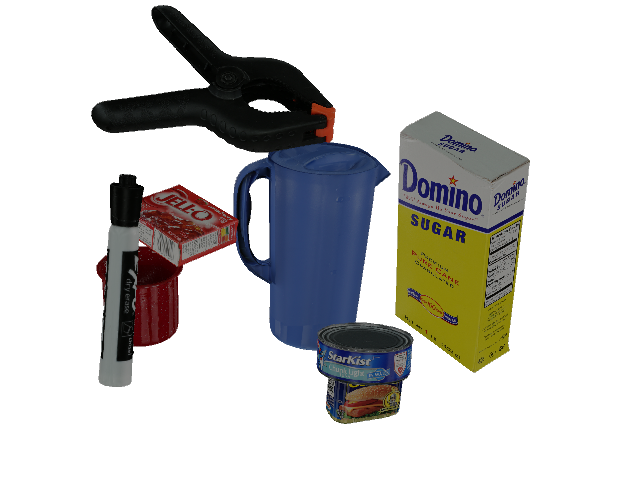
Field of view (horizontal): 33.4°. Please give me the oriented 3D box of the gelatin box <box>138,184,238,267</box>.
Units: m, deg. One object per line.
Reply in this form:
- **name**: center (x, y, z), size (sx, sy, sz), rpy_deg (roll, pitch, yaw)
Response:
- **gelatin box**: center (-0.134, -0.016, 1.009), size (0.089, 0.030, 0.073), rpy_deg (31, 38, 34)

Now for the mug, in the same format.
- **mug**: center (-0.207, 0.059, 1.185), size (0.093, 0.081, 0.117), rpy_deg (-23, 37, -40)

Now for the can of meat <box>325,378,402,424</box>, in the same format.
- **can of meat**: center (0.058, 0.186, 1.391), size (0.102, 0.084, 0.057), rpy_deg (-5, 25, -21)

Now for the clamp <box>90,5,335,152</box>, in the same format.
- **clamp**: center (-0.070, -0.116, 0.781), size (0.171, 0.120, 0.039), rpy_deg (11, -26, 1)

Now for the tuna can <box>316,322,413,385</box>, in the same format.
- **tuna can**: center (0.039, 0.101, 0.953), size (0.086, 0.034, 0.086), rpy_deg (3, 11, -1)

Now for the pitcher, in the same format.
- **pitcher**: center (-0.014, 0.007, 1.307), size (0.149, 0.243, 0.144), rpy_deg (16, 24, 28)

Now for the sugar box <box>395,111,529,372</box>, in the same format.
- **sugar box**: center (0.100, 0.003, 0.787), size (0.048, 0.176, 0.093), rpy_deg (-29, 44, -28)

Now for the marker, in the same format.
- **marker**: center (-0.113, 0.023, 0.605), size (0.020, 0.121, 0.020), rpy_deg (5, 10, -1)
